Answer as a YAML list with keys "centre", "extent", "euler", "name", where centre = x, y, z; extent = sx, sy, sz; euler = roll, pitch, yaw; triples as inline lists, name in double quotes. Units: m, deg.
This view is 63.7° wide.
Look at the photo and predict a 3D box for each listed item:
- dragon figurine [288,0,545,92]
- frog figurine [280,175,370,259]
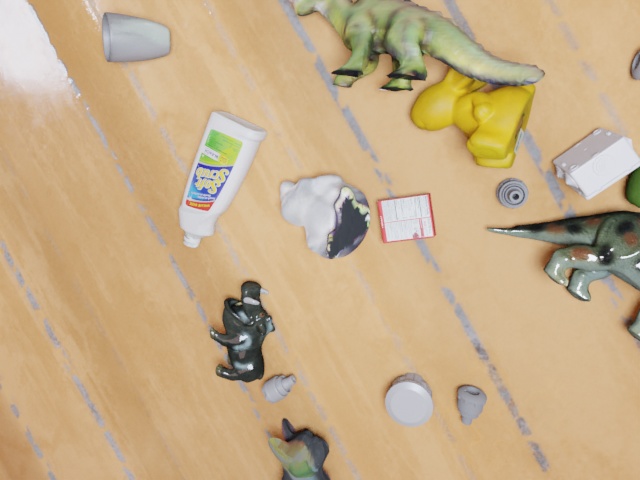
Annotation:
- centre: [0.124, -0.342, 0.757]
  extent: [0.411, 0.243, 0.122]
  euler: [9, 0, 25]
  name: "dragon figurine"
- centre: [0.003, -0.044, 0.876]
  extent: [0.123, 0.135, 0.160]
  euler: [-13, 22, -37]
  name: "frog figurine"
